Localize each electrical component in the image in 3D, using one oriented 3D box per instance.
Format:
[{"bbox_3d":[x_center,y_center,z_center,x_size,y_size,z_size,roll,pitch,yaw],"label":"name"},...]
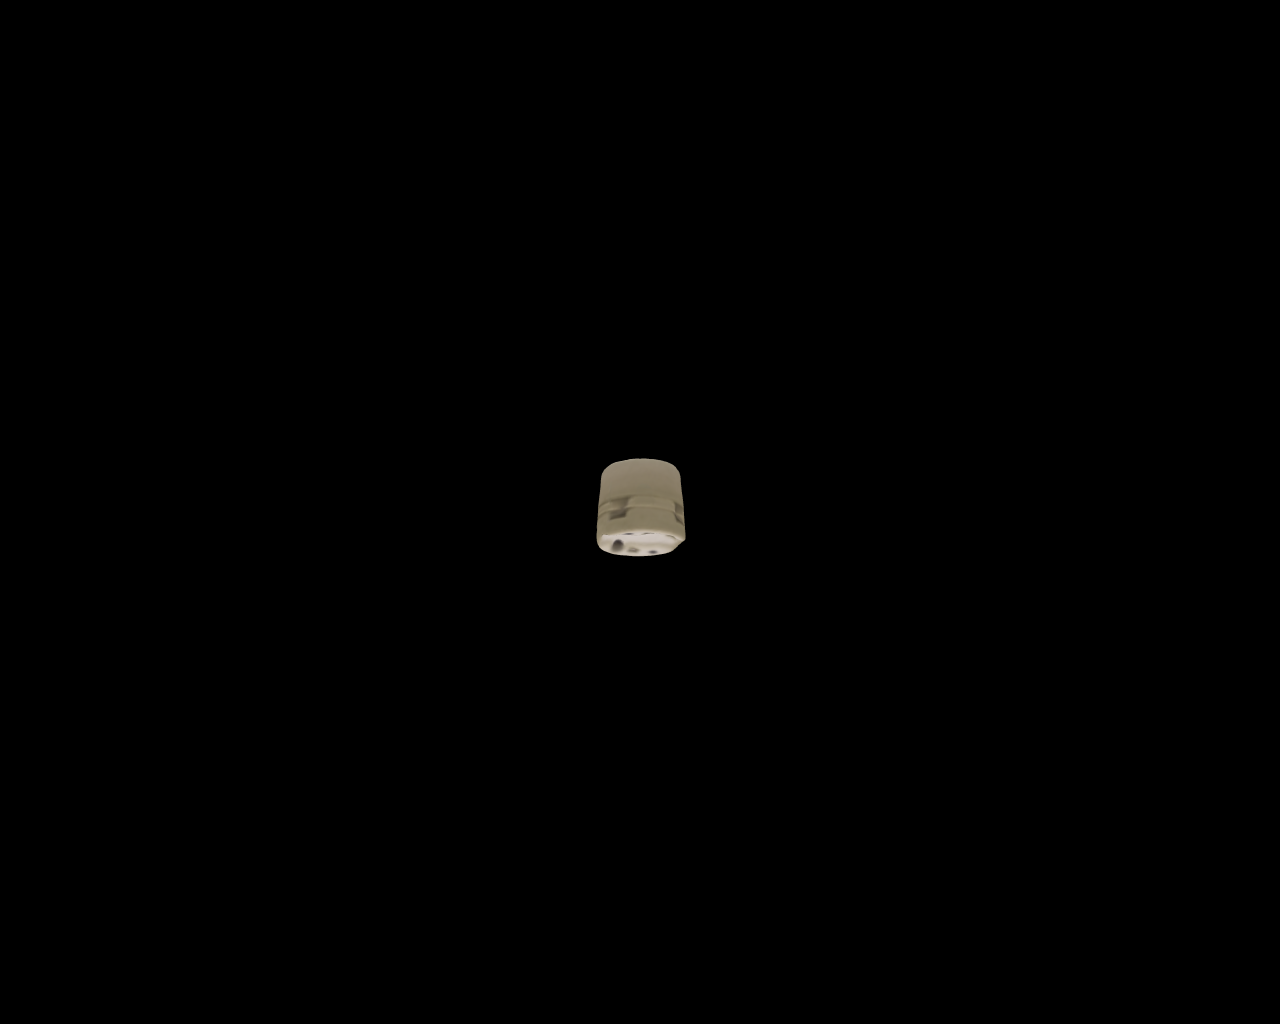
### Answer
[{"bbox_3d":[0.001,-0.003,0.650,0.055,0.047,0.055,0,-19,0],"label":"electrical component"}]
